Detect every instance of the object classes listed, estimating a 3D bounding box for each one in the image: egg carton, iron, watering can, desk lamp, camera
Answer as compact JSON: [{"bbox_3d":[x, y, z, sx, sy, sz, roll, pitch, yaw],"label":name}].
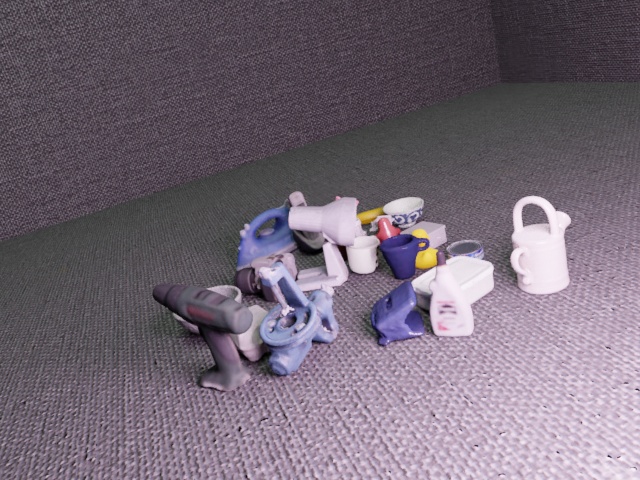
[{"bbox_3d":[-0.144,0.198,1.230,0.107,0.069,0.149,-25,22,-26],"label":"egg carton"},{"bbox_3d":[-0.165,-0.018,1.731,0.259,0.142,0.118,-30,24,-36],"label":"iron"},{"bbox_3d":[0.442,-0.001,1.156,0.100,0.194,0.173,-1,24,34],"label":"watering can"},{"bbox_3d":[0.013,0.005,1.427,0.203,0.214,0.118,-11,20,11],"label":"desk lamp"},{"bbox_3d":[-0.147,0.087,1.490,0.136,0.101,0.143,-6,21,24],"label":"camera"}]

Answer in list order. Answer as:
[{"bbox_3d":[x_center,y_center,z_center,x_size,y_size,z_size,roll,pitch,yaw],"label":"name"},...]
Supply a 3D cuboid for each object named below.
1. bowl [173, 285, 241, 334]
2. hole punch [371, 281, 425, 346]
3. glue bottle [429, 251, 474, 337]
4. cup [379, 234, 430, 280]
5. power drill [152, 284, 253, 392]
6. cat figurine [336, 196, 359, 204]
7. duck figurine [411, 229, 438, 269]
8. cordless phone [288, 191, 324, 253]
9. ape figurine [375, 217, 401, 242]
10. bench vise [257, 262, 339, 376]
[{"bbox_3d":[-0.259,0.177,1.364,0.167,0.075,0.167,-13,19,5],"label":"bowl"},{"bbox_3d":[0.148,0.143,1.134,0.101,0.091,0.108,-13,20,6],"label":"hole punch"},{"bbox_3d":[0.235,0.099,1.065,0.078,0.173,0.037,-6,21,23],"label":"glue bottle"},{"bbox_3d":[0.208,0.042,1.362,0.117,0.095,0.092,-10,20,14],"label":"cup"},{"bbox_3d":[-0.217,0.184,1.113,0.228,0.209,0.076,-1,24,34],"label":"power drill"},{"bbox_3d":[0.061,-0.084,1.782,0.127,0.118,0.067,-3,23,30],"label":"cat figurine"},{"bbox_3d":[0.251,0.017,1.412,0.077,0.086,0.104,-16,19,-1],"label":"duck figurine"},{"bbox_3d":[-0.022,-0.067,1.695,0.093,0.185,0.148,2,26,40],"label":"cordless phone"},{"bbox_3d":[0.182,-0.020,1.555,0.077,0.092,0.076,-13,20,7],"label":"ape figurine"},{"bbox_3d":[-0.056,0.127,1.132,0.121,0.220,0.208,-7,21,21],"label":"bench vise"}]
